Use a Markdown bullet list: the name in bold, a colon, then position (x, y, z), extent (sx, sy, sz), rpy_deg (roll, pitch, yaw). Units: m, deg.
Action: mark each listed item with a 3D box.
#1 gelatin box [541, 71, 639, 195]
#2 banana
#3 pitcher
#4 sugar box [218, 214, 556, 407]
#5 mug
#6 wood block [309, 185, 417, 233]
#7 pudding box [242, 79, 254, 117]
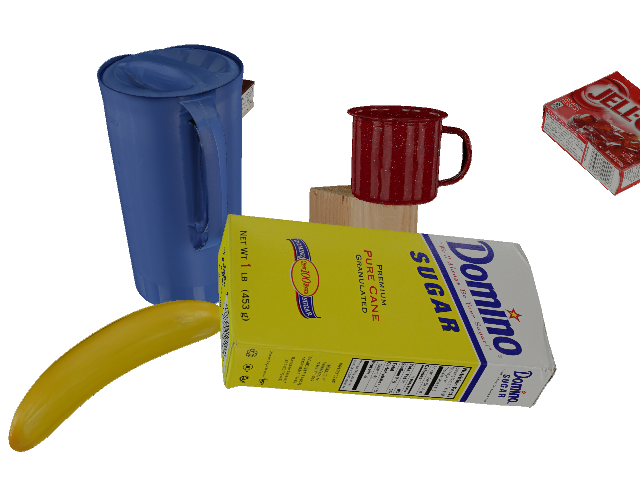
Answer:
- **gelatin box**: position (0.222, -0.083, 0.801), extent (0.073, 0.030, 0.089), rpy_deg (-25, 52, -18)
- **banana**: position (-0.148, 0.091, 0.771), extent (0.198, 0.069, 0.037), rpy_deg (-27, 39, -2)
- **pitcher**: position (-0.131, -0.053, 1.021), extent (0.145, 0.243, 0.149), rpy_deg (8, 31, 15)
- **sugar box**: position (0.034, 0.038, 0.587), extent (0.176, 0.093, 0.048), rpy_deg (3, -42, -11)
- **mug**: position (0.082, -0.079, 0.994), extent (0.117, 0.081, 0.093), rpy_deg (2, 14, 2)
- **wood block**: position (0.045, 0.046, 1.184), extent (0.090, 0.206, 0.091), rpy_deg (-5, 13, -32)
- **pudding box**: position (-0.137, -0.161, 1.249), extent (0.090, 0.039, 0.113), rpy_deg (9, 31, 13)
